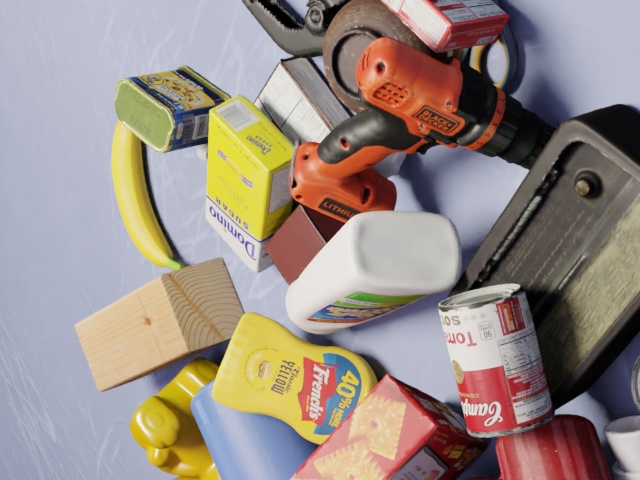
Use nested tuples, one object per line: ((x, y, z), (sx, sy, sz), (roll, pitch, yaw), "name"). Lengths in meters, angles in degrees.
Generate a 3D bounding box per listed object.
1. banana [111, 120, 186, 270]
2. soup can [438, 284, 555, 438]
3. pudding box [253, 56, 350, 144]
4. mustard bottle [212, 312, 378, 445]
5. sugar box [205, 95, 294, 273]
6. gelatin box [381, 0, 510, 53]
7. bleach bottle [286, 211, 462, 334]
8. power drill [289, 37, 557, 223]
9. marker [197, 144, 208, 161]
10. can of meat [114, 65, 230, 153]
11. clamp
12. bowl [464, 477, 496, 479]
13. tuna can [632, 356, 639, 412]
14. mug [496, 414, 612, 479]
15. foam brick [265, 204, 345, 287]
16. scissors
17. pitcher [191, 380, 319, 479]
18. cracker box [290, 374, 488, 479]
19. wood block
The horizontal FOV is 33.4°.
((-0.207, -0.050, 1.239), (0.070, 0.037, 0.198), (-20, 90, 32), "banana")
((0.133, 0.090, 0.811), (0.069, 0.068, 0.102), (-10, 96, 47), "soup can")
((-0.016, -0.106, 1.021), (0.113, 0.039, 0.090), (54, 135, 15), "pudding box")
((-0.002, 0.147, 1.043), (0.191, 0.058, 0.096), (21, 84, 7), "mustard bottle")
((-0.070, -0.051, 1.050), (0.093, 0.048, 0.176), (47, 150, 23), "sugar box")
((0.092, -0.185, 0.833), (0.089, 0.073, 0.030), (49, 133, 24), "gelatin box")
((0.034, 0.042, 0.966), (0.251, 0.102, 0.068), (133, 137, -67), "bleach bottle")
((0.075, -0.073, 0.863), (0.188, 0.184, 0.057), (-39, 34, 47), "power drill")
((-0.083, -0.078, 1.112), (0.121, 0.020, 0.020), (23, 119, 39), "marker")
((-0.154, -0.137, 1.118), (0.102, 0.083, 0.057), (37, 127, 31), "can of meat")
((0.010, -0.194, 0.966), (0.210, 0.036, 0.164), (18, 115, 37), "clamp")
((0.177, 0.277, 0.942), (0.162, 0.055, 0.162), (17, 115, 41), "bowl")
((0.279, 0.110, 0.797), (0.086, 0.033, 0.086), (17, 115, 41), "tuna can")
((0.180, 0.195, 0.846), (0.117, 0.093, 0.081), (-46, 42, 44), "mug")
((-0.007, 0.001, 1.037), (0.051, 0.052, 0.078), (56, 135, 16), "foam brick")
((0.143, -0.199, 0.844), (0.096, 0.016, 0.202), (46, 131, 23), "scissors")
((-0.027, 0.242, 1.099), (0.243, 0.149, 0.145), (61, 154, 16), "pitcher")
((0.032, 0.223, 0.927), (0.214, 0.164, 0.072), (-47, 63, 5), "cracker box")
((-0.186, 0.101, 1.228), (0.207, 0.090, 0.091), (-27, 83, 47), "wood block")
